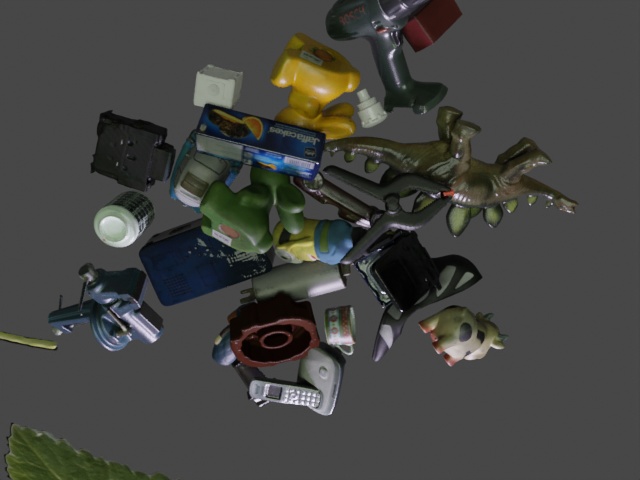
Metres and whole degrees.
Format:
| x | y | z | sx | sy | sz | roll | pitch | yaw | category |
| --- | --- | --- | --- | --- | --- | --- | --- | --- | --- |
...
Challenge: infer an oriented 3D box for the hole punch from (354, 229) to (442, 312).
| x | y | z | sx | sy | sz | roll | pitch | yaw | category |
| --- | --- | --- | --- | --- | --- | --- | --- | --- | --- |
| 0.137 | 0.055 | 0.961 | 0.116 | 0.092 | 0.142 | -38 | 100 | -21 | hole punch |

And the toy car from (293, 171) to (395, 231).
| x | y | z | sx | sy | sz | roll | pitch | yaw | category |
| --- | --- | --- | --- | --- | --- | --- | --- | --- | --- |
| 0.041 | -0.067 | 0.950 | 0.202 | 0.089 | 0.053 | 31 | 92 | -12 | toy car |

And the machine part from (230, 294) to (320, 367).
| x | y | z | sx | sy | sz | roll | pitch | yaw | category |
| --- | --- | --- | --- | --- | --- | --- | --- | --- | --- |
| -0.086 | 0.175 | 1.017 | 0.179 | 0.056 | 0.179 | -9 | 139 | -8 | machine part |

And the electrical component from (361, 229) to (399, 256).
| x | y | z | sx | sy | sz | roll | pitch | yaw | category |
| --- | --- | --- | --- | --- | --- | --- | --- | --- | --- |
| 0.123 | 0.019 | 1.011 | 0.102 | 0.045 | 0.078 | -26 | 108 | 12 | electrical component |

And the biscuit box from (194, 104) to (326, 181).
| x | y | z | sx | sy | sz | roll | pitch | yaw | category |
| --- | --- | --- | --- | --- | --- | --- | --- | --- | --- |
| -0.094 | -0.156 | 0.864 | 0.203 | 0.063 | 0.059 | 13 | 156 | -4 | biscuit box |

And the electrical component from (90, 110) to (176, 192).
| x | y | z | sx | sy | sz | roll | pitch | yaw | category |
| --- | --- | --- | --- | --- | --- | --- | --- | --- | --- |
| -0.325 | -0.153 | 0.945 | 0.134 | 0.058 | 0.114 | 17 | 114 | -5 | electrical component |

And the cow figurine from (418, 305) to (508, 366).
| x | y | z | sx | sy | sz | roll | pitch | yaw | category |
| --- | --- | --- | --- | --- | --- | --- | --- | --- | --- |
| 0.280 | 0.178 | 1.027 | 0.127 | 0.086 | 0.194 | -34 | 142 | 11 | cow figurine |

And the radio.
| x | y | z | sx | sy | sz | roll | pitch | yaw | category |
| --- | --- | --- | --- | --- | --- | --- | --- | --- | --- |
| -0.212 | 0.027 | 1.010 | 0.230 | 0.073 | 0.131 | -20 | 110 | 8 | radio |

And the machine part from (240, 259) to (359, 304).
| x | y | z | sx | sy | sz | roll | pitch | yaw | category |
| --- | --- | --- | --- | --- | --- | --- | --- | --- | --- |
| -0.039 | 0.075 | 1.022 | 0.243 | 0.079 | 0.079 | -17 | 111 | 8 | machine part |

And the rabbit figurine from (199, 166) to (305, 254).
| x | y | z | sx | sy | sz | roll | pitch | yaw | category |
| --- | --- | --- | --- | --- | --- | --- | --- | --- | --- |
| -0.098 | -0.072 | 0.895 | 0.159 | 0.170 | 0.121 | 25 | 153 | 10 | rabbit figurine |

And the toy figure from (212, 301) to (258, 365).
| x | y | z | sx | sy | sz | roll | pitch | yaw | category |
| --- | --- | --- | --- | --- | --- | --- | --- | --- | --- |
| -0.167 | 0.181 | 1.080 | 0.058 | 0.064 | 0.154 | 39 | 108 | 27 | toy figure |

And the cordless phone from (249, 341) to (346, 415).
| x | y | z | sx | sy | sz | roll | pitch | yaw | category |
| --- | --- | --- | --- | --- | --- | --- | --- | --- | --- |
| -0.048 | 0.272 | 1.092 | 0.184 | 0.089 | 0.146 | 7 | 113 | -5 | cordless phone |

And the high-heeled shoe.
| x | y | z | sx | sy | sz | roll | pitch | yaw | category |
| --- | --- | --- | --- | --- | --- | --- | --- | --- | --- |
| 0.201 | 0.137 | 1.024 | 0.145 | 0.086 | 0.248 | 22 | 95 | 11 | high-heeled shoe |

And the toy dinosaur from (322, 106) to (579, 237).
| x | y | z | sx | sy | sz | roll | pitch | yaw | category |
| --- | --- | --- | --- | --- | --- | --- | --- | --- | --- |
| 0.215 | -0.118 | 0.923 | 0.472 | 0.105 | 0.198 | 20 | 115 | -2 | toy dinosaur |

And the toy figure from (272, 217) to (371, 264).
| x | y | z | sx | sy | sz | roll | pitch | yaw | category |
| --- | --- | --- | --- | --- | --- | --- | --- | --- | --- |
| 0.000 | -0.001 | 0.965 | 0.180 | 0.089 | 0.082 | -4 | 140 | 26 | toy figure |

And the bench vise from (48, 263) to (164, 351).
| x | y | z | sx | sy | sz | roll | pitch | yaw | category |
| --- | --- | --- | --- | --- | --- | --- | --- | --- | --- |
| -0.422 | 0.135 | 1.014 | 0.241 | 0.129 | 0.223 | -13 | 147 | 16 | bench vise |

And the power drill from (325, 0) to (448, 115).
| x | y | z | sx | sy | sz | roll | pitch | yaw | category |
| --- | --- | --- | --- | --- | --- | --- | --- | --- | --- |
| 0.118 | -0.291 | 0.808 | 0.086 | 0.232 | 0.207 | -53 | 128 | -17 | power drill |

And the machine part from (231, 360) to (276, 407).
| x | y | z | sx | sy | sz | roll | pitch | yaw | category |
| --- | --- | --- | --- | --- | --- | --- | --- | --- | --- |
| -0.138 | 0.294 | 1.138 | 0.084 | 0.039 | 0.138 | -23 | 112 | 17 | machine part |

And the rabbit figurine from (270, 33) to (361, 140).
| x | y | z | sx | sy | sz | roll | pitch | yaw | category |
| --- | --- | --- | --- | --- | --- | --- | --- | --- | --- |
| -0.015 | -0.229 | 0.892 | 0.162 | 0.122 | 0.173 | 19 | 126 | -17 | rabbit figurine |

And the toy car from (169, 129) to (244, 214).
| x | y | z | sx | sy | sz | roll | pitch | yaw | category |
| --- | --- | --- | --- | --- | --- | --- | --- | --- | --- |
| -0.207 | -0.115 | 0.934 | 0.109 | 0.103 | 0.161 | 33 | 108 | -11 | toy car |
